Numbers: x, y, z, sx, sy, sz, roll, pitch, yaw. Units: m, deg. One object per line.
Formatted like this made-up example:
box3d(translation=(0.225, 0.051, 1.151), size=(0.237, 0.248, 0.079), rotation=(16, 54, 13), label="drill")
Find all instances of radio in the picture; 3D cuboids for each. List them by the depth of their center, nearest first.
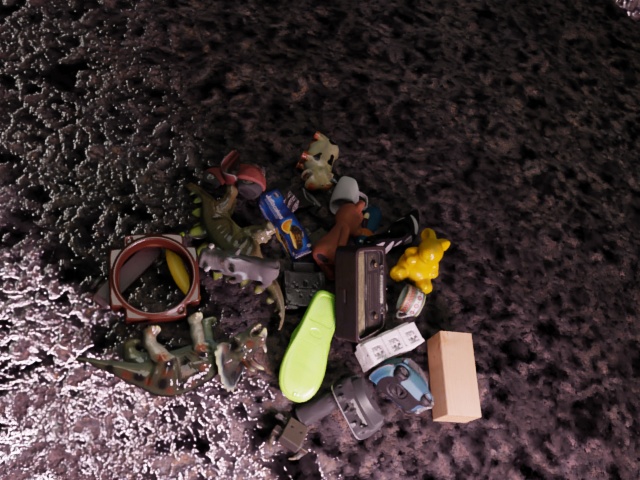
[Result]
box3d(translation=(0.102, 0.125, 1.320), size=(0.131, 0.073, 0.229), rotation=(-8, 101, -49), label="radio")

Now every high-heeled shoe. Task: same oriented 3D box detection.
box3d(translation=(0.193, -0.028, 1.467), size=(0.086, 0.145, 0.249), rotation=(16, 60, 34), label="high-heeled shoe")

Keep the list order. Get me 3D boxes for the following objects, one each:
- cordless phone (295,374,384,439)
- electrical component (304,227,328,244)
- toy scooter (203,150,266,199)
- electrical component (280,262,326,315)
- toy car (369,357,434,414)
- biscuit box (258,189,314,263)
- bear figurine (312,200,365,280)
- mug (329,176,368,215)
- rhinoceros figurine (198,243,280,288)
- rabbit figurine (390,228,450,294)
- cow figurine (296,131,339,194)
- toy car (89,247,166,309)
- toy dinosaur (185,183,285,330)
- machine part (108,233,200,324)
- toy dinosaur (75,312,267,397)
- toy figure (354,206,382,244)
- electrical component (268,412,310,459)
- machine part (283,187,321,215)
box3d(translation=(0.045, 0.413, 1.265), size=(0.184, 0.088, 0.146), rotation=(-25, 72, -12), label="cordless phone")
box3d(translation=(-0.003, -0.004, 1.484), size=(0.063, 0.021, 0.094), rotation=(-36, 76, -27), label="electrical component")
box3d(translation=(-0.223, -0.190, 1.485), size=(0.184, 0.075, 0.135), rotation=(12, 59, 14), label="toy scooter")
box3d(translation=(-0.044, 0.124, 1.389), size=(0.115, 0.058, 0.134), rotation=(3, 64, -15), label="electrical component")
box3d(translation=(0.211, 0.344, 1.320), size=(0.161, 0.109, 0.103), rotation=(40, 43, -3), label="toy car")
box3d(translation=(-0.095, -0.040, 1.456), size=(0.063, 0.059, 0.203), rotation=(-25, 72, -24), label="biscuit box")
box3d(translation=(0.066, -0.004, 1.428), size=(0.131, 0.120, 0.196), rotation=(51, 56, -19), label="bear figurine")
box3d(translation=(0.085, -0.128, 1.538), size=(0.110, 0.080, 0.107), rotation=(10, 53, -4), label="mug")
box3d(translation=(-0.191, 0.062, 1.262), size=(0.190, 0.112, 0.073), rotation=(13, 77, -11), label="rhinoceros figurine")
box3d(translation=(0.289, 0.049, 1.447), size=(0.122, 0.173, 0.162), rotation=(36, 65, 9), label="rabbit figurine")
box3d(translation=(0.002, -0.213, 1.553), size=(0.127, 0.085, 0.195), rotation=(26, 51, -1), label="cow figurine")
box3d(translation=(-0.466, 0.081, 1.305), size=(0.089, 0.053, 0.202), rotation=(45, 61, -13), label="toy car")
box3d(translation=(-0.212, 0.016, 1.379), size=(0.198, 0.105, 0.472), rotation=(-40, 72, -18), label="toy dinosaur")
box3d(translation=(-0.385, 0.089, 1.250), size=(0.201, 0.087, 0.201), rotation=(-1, 76, -20), label="machine part")
box3d(translation=(-0.317, 0.281, 1.212), size=(0.405, 0.131, 0.192), rotation=(-18, 69, -15), label="toy dinosaur")
box3d(translation=(0.132, -0.025, 1.508), size=(0.064, 0.058, 0.154), rotation=(35, 57, -16), label="toy figure")
box3d(translation=(-0.070, 0.451, 1.226), size=(0.102, 0.045, 0.078), rotation=(29, 32, -2), label="electrical component")
box3d(translation=(-0.048, -0.108, 1.485), size=(0.139, 0.039, 0.084), rotation=(-9, 66, -60), label="machine part")
